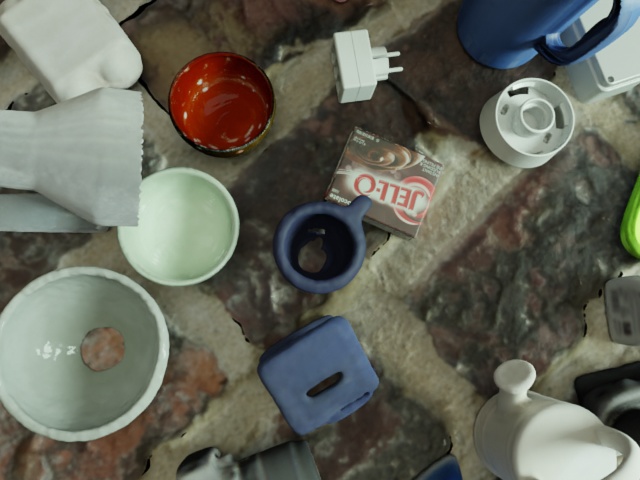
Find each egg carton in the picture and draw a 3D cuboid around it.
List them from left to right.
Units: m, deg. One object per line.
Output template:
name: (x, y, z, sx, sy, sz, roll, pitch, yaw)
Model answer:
egg carton: (-0.268, -0.213, 0.620, 0.107, 0.069, 0.150, -41, 87, -8)

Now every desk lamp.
desk lamp: (-0.244, -0.064, 0.530, 0.203, 0.213, 0.118, -1, 83, -4)

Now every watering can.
watering can: (0.219, 0.198, 0.542, 0.173, 0.194, 0.101, 37, 82, 1)

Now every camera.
camera: (-0.060, 0.267, 0.558, 0.137, 0.100, 0.143, -20, 84, -7)

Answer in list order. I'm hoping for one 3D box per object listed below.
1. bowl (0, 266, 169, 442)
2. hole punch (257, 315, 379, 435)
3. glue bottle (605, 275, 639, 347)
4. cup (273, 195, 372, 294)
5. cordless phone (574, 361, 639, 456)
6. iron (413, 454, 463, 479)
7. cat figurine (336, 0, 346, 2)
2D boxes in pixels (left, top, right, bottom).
bowl: (-0.232, 0.111, 0.578, 0.167, 0.074, 0.167, 1, 83, -4)
hole punch: (0.001, 0.137, 0.585, 0.109, 0.091, 0.101, -31, 86, -7)
glue bottle: (0.353, 0.071, 0.580, 0.037, 0.173, 0.078, -2, 83, -4)
cup: (0.006, 0.002, 0.601, 0.091, 0.095, 0.118, 44, 82, 2)
cordless phone: (0.351, 0.175, 0.560, 0.147, 0.185, 0.094, -17, 84, -6)
iron: (0.096, 0.342, 0.540, 0.118, 0.141, 0.258, 23, 81, -1)
cat figurine: (0.025, -0.355, 0.637, 0.067, 0.117, 0.128, 16, 82, -2)
